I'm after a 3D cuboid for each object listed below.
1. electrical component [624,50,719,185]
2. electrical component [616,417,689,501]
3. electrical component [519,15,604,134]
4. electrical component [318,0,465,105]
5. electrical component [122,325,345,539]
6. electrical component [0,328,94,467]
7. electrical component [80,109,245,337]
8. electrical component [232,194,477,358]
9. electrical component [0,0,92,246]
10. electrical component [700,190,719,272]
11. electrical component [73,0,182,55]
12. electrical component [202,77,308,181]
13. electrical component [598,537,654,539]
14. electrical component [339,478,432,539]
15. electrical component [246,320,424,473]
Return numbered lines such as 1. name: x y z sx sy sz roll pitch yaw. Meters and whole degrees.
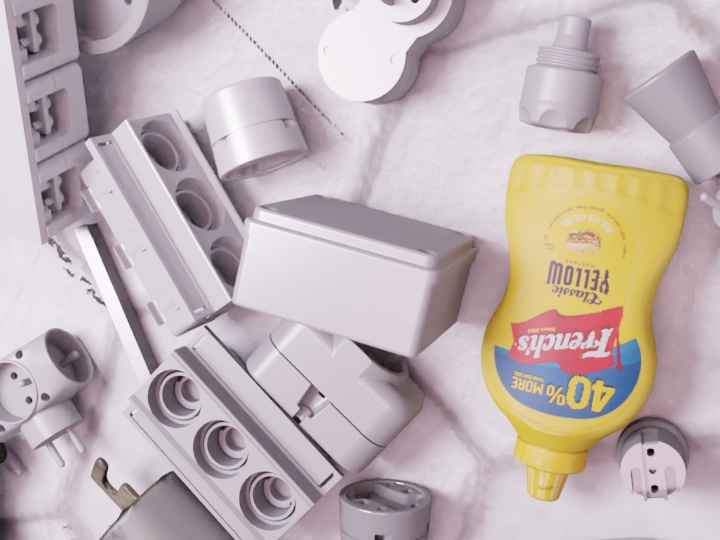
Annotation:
1. electrical component: 0.179 -0.079 0.579 0.044 0.044 0.065 -35 90 16
2. electrical component: 0.163 0.106 0.598 0.040 0.046 0.040 1 95 15
3. electrical component: 0.113 -0.108 0.594 0.043 0.043 0.062 12 97 15
4. electrical component: 0.027 -0.154 0.598 0.052 0.074 0.138 41 105 9
5. electrical component: -0.074 0.102 0.658 0.121 0.063 0.078 46 105 7
6. electrical component: -0.209 0.091 0.706 0.077 0.044 0.079 -34 85 16
7. electrical component: -0.113 -0.027 0.653 0.063 0.079 0.121 -33 85 37
8. electrical component: 0.000 0.000 0.603 0.109 0.109 0.056 16 102 14
9. electrical component: -0.216 -0.102 0.651 0.089 0.062 0.150 14 122 23
10. electrical component: 0.213 -0.029 0.562 0.079 0.043 0.077 27 104 -21
11. electrical component: -0.153 -0.190 0.649 0.108 0.060 0.108 13 120 23
12. electrical component: -0.064 -0.084 0.642 0.055 0.055 0.047 -20 86 17
13. electrical component: 0.126 0.191 0.613 0.095 0.054 0.059 -8 93 17
14. electrical component: 0.014 0.157 0.642 0.055 0.055 0.047 5 100 16
15. electrical component: -0.011 0.064 0.641 0.095 0.054 0.059 44 105 8
